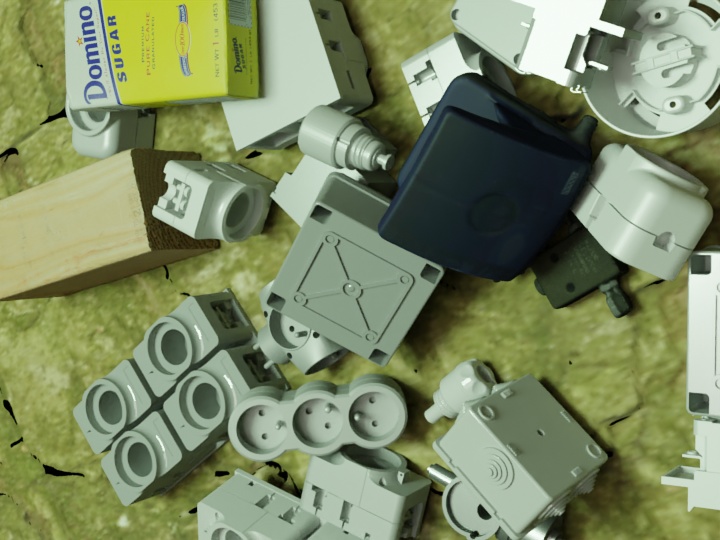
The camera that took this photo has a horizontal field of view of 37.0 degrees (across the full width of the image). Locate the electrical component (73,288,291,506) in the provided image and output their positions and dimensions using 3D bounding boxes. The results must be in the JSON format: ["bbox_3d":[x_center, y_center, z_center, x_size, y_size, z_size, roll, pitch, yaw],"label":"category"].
[{"bbox_3d":[-0.164,0.115,0.948,0.186,0.060,0.105,-42,73,27],"label":"electrical component"}]

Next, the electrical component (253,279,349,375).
[{"bbox_3d":[-0.058,0.052,0.886,0.079,0.044,0.077,-39,74,28],"label":"electrical component"}]

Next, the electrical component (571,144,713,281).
[{"bbox_3d":[0.184,-0.043,0.701,0.054,0.095,0.059,21,110,-17],"label":"electrical component"}]

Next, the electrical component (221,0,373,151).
[{"bbox_3d":[-0.069,-0.201,0.864,0.105,0.060,0.186,-22,82,31],"label":"electrical component"}]

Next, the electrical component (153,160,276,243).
[{"bbox_3d":[-0.116,-0.057,0.887,0.056,0.089,0.050,27,107,27],"label":"electrical component"}]

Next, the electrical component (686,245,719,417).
[{"bbox_3d":[0.266,0.040,0.679,0.109,0.056,0.108,2,95,32],"label":"electrical component"}]

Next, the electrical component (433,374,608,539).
[{"bbox_3d":[0.115,0.127,0.755,0.099,0.100,0.048,48,128,20],"label":"electrical component"}]

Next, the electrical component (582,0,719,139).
[{"bbox_3d":[0.202,-0.135,0.697,0.099,0.064,0.099,7,100,44],"label":"electrical component"}]

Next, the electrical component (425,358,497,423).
[{"bbox_3d":[0.073,0.096,0.815,0.061,0.035,0.035,-44,72,30],"label":"electrical component"}]

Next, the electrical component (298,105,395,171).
[{"bbox_3d":[-0.009,-0.093,0.793,0.078,0.040,0.040,27,107,27],"label":"electrical component"}]

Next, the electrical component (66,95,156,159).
[{"bbox_3d":[-0.222,-0.147,0.964,0.054,0.059,0.095,12,100,30],"label":"electrical component"}]

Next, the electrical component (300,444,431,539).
[{"bbox_3d":[0.005,0.173,0.854,0.089,0.050,0.055,20,105,29],"label":"electrical component"}]

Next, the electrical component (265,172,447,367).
[{"bbox_3d":[0.000,0.000,0.806,0.109,0.056,0.108,28,125,-2],"label":"electrical component"}]

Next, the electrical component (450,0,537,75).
[{"bbox_3d":[0.125,-0.199,0.746,0.078,0.057,0.113,41,113,22],"label":"electrical component"}]

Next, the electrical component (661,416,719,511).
[{"bbox_3d":[0.245,0.126,0.708,0.081,0.042,0.063,1,91,31],"label":"electrical component"}]

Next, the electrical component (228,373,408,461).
[{"bbox_3d":[-0.032,0.113,0.858,0.138,0.073,0.052,-7,96,1],"label":"electrical component"}]

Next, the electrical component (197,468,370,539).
[{"bbox_3d":[-0.046,0.252,0.868,0.186,0.060,0.105,19,122,29],"label":"electrical component"}]

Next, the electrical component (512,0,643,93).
[{"bbox_3d":[0.133,-0.150,0.687,0.081,0.042,0.063,27,109,25],"label":"electrical component"}]

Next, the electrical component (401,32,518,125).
[{"bbox_3d":[0.079,-0.123,0.785,0.056,0.050,0.089,-25,81,31],"label":"electrical component"}]
